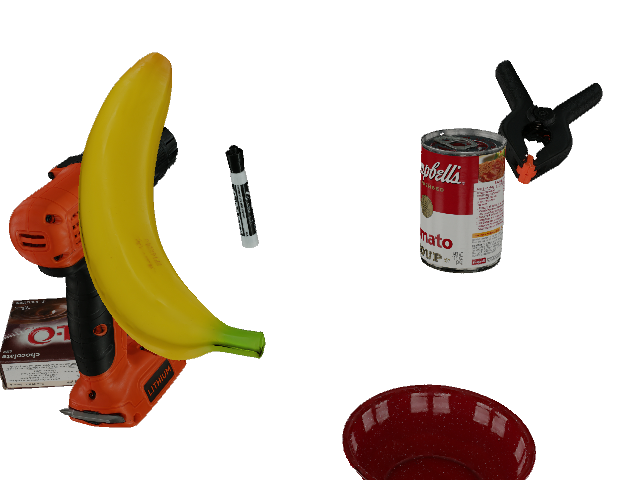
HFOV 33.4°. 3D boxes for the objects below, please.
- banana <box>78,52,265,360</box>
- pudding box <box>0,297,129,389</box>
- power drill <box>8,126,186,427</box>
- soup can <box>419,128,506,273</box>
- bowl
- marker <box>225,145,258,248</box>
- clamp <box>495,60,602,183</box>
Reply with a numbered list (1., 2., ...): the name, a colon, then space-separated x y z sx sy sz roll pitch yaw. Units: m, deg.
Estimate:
1. banana: -0.087 -0.014 0.534 0.069 0.198 0.037 -12 -32 -15
2. pudding box: -0.228 0.091 0.969 0.113 0.039 0.090 -5 33 -2
3. power drill: -0.143 0.022 0.760 0.057 0.188 0.184 3 26 21
4. soup can: 0.114 -0.033 0.861 0.068 0.102 0.068 -1 22 0
5. bowl: 0.099 0.190 0.907 0.162 0.055 0.162 0 28 0
6. marker: -0.086 -0.048 1.172 0.020 0.121 0.020 -6 29 3
7. clamp: 0.229 -0.134 1.163 0.120 0.039 0.171 19 49 18
